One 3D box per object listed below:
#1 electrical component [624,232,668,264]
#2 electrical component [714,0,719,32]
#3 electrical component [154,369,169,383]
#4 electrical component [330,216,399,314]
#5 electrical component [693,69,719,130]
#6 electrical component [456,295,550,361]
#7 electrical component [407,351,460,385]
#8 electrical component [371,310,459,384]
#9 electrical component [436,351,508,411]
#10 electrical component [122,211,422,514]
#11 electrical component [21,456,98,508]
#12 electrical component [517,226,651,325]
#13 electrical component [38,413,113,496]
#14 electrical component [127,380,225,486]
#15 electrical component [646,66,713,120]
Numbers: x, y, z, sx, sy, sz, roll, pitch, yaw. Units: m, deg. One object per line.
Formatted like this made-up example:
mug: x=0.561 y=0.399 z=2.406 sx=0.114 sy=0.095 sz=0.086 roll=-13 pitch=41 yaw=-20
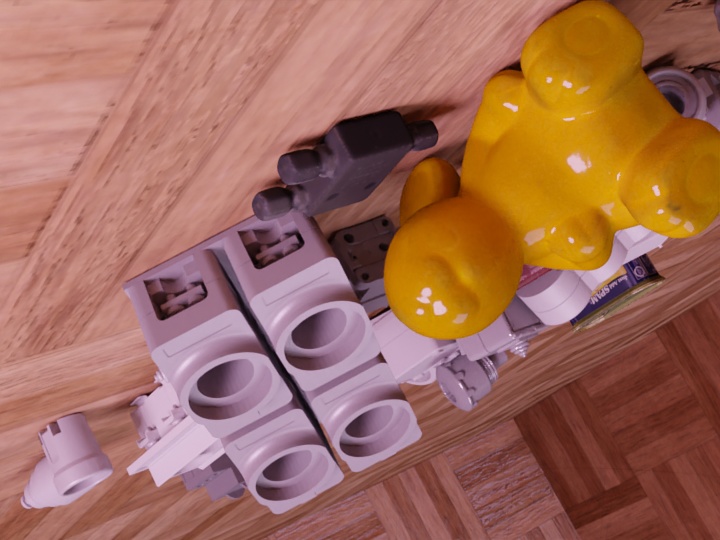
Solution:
electrical component: x=0.220 y=-0.035 z=0.947 sx=0.096 sy=0.061 sz=0.061 roll=-26 pitch=166 yaw=-8
electrical component: x=0.233 y=-0.152 z=0.606 sx=0.061 sy=0.035 sz=0.035 roll=-28 pitch=167 yaw=-13
electrical component: x=-0.083 y=0.056 z=0.685 sx=0.096 sy=0.061 sz=0.061 roll=-26 pitch=166 yaw=-12
electrical component: x=0.000 y=0.000 z=0.688 sx=0.081 sy=0.042 sz=0.063 roll=-21 pitch=161 yaw=-30
electrical component: x=0.239 y=-0.101 z=0.773 sx=0.076 sy=0.047 sz=0.083 roll=-37 pitch=164 yaw=33
electrical component: x=0.111 y=0.034 z=0.908 sx=0.062 sy=0.096 sz=0.061 roll=-13 pitch=163 yaw=-49
electrical component: x=0.084 y=0.054 z=1.021 sx=0.138 sy=0.052 sz=0.073 roll=-32 pitch=-150 yaw=49
electrical component: x=0.041 y=0.062 z=0.949 sx=0.062 sy=0.061 sz=0.096 roll=-12 pitch=158 yaw=-50
electrical component: x=0.101 y=0.090 z=0.943 sx=0.062 sy=0.048 sz=0.048 roll=-34 pitch=168 yaw=-16
electrical component: x=-0.040 y=0.058 z=0.610 sx=0.105 sy=0.060 sz=0.186 roll=-28 pitch=139 yaw=-2
electrical component: x=-0.231 y=0.160 z=0.818 sx=0.078 sy=0.040 sz=0.040 roll=-35 pitch=165 yaw=28
electrical component: x=0.175 y=-0.029 z=0.870 sx=0.138 sy=0.074 sz=0.052 roll=-48 pitch=-155 yaw=-4
electrical component: x=-0.200 y=0.128 z=0.750 sx=0.040 sy=0.046 sz=0.040 roll=-27 pitch=166 yaw=-7
electrical component: x=-0.115 y=0.100 z=0.779 sx=0.079 sy=0.063 sz=0.121 roll=-14 pitch=160 yaw=-46
electrical component: x=0.194 y=-0.103 z=0.687 sx=0.066 sy=0.048 sz=0.055 roll=-30 pitch=174 yaw=7
